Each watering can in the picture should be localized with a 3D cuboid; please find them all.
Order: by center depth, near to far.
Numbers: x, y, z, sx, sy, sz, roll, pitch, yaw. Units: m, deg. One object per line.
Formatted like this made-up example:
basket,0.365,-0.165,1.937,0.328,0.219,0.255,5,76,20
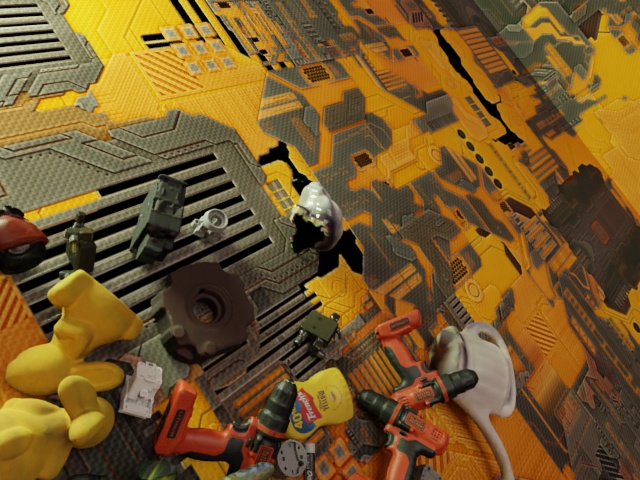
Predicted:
watering can,0.342,0.330,1.115,0.223,0.102,0.356,24,53,-20

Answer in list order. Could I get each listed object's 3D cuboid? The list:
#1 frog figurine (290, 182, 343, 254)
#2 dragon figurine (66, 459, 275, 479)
frog figurine,0.003,-0.056,1.113,0.163,0.122,0.135,-57,135,-52
dragon figurine,-0.237,0.422,0.632,0.409,0.122,0.243,9,87,-36
